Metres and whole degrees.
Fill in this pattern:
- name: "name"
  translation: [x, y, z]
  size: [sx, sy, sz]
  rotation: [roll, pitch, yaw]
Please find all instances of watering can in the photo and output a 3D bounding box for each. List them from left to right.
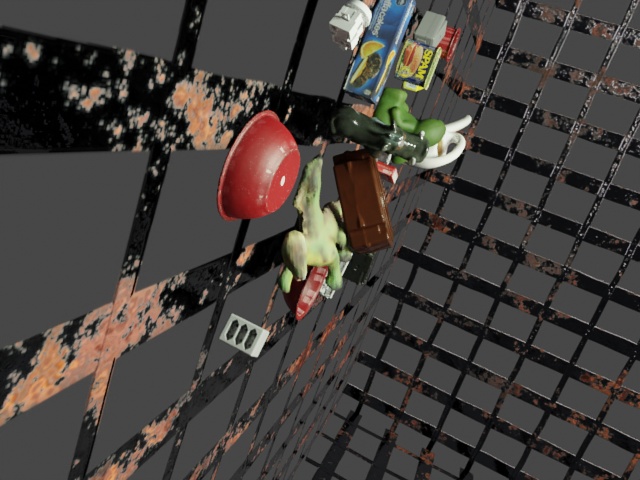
- name: "watering can"
  translation: [0.297, -0.280, 1.438]
  size: [0.355, 0.225, 0.102]
  rotation: [-51, 142, -50]

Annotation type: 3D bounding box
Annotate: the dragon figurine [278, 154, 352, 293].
- name: "dragon figurine"
  translation: [0.003, -0.049, 0.979]
  size: [0.420, 0.122, 0.237]
  rotation: [-71, 166, -50]
